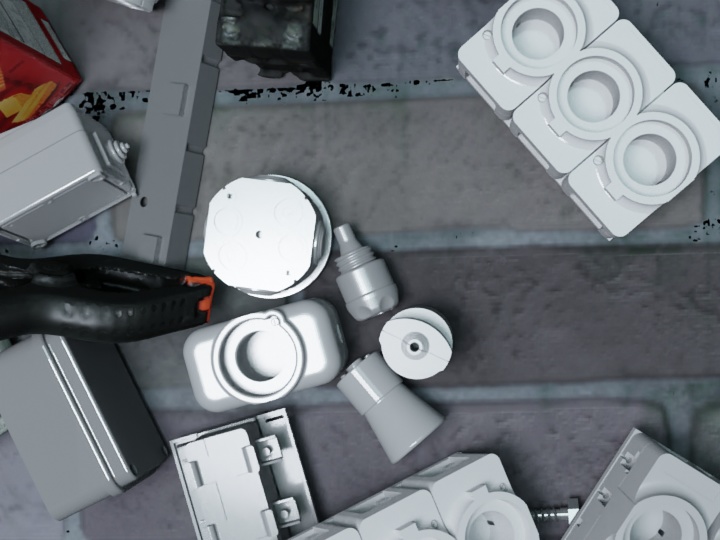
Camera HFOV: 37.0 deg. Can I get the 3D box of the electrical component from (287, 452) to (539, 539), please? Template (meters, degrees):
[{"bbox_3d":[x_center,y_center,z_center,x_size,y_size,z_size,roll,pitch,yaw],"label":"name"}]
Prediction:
[{"bbox_3d":[0.028,0.179,0.639,0.150,0.062,0.089,-22,90,-23],"label":"electrical component"}]

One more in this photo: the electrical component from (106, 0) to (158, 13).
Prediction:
[{"bbox_3d":[-0.159,-0.198,0.680,0.080,0.080,0.051,17,97,5],"label":"electrical component"}]

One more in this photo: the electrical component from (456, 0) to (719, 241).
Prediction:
[{"bbox_3d":[0.141,-0.103,0.660,0.089,0.062,0.150,-41,87,4],"label":"electrical component"}]

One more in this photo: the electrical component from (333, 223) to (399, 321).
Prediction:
[{"bbox_3d":[0.000,0.000,0.688,0.035,0.035,0.061,-24,86,5],"label":"electrical component"}]

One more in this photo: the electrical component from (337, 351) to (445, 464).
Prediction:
[{"bbox_3d":[0.017,0.084,0.684,0.044,0.044,0.065,-41,82,4],"label":"electrical component"}]

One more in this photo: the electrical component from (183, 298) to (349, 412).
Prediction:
[{"bbox_3d":[-0.059,0.053,0.681,0.095,0.059,0.053,-16,89,5],"label":"electrical component"}]

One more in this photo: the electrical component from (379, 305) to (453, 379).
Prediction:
[{"bbox_3d":[0.035,0.045,0.661,0.043,0.081,0.043,0,90,6],"label":"electrical component"}]

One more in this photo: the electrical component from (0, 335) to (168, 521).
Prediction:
[{"bbox_3d":[-0.179,0.091,0.683,0.057,0.078,0.113,-27,88,8],"label":"electrical component"}]

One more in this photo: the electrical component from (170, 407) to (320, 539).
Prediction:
[{"bbox_3d":[-0.070,0.158,0.680,0.079,0.063,0.121,-17,89,5],"label":"electrical component"}]

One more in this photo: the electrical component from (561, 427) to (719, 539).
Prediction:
[{"bbox_3d":[0.168,0.207,0.650,0.105,0.060,0.186,31,93,-7],"label":"electrical component"}]

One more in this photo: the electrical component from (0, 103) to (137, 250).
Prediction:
[{"bbox_3d":[-0.193,-0.065,0.689,0.096,0.062,0.061,-28,77,5],"label":"electrical component"}]

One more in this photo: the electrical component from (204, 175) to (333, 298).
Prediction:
[{"bbox_3d":[-0.060,-0.022,0.685,0.080,0.051,0.080,0,90,5],"label":"electrical component"}]
